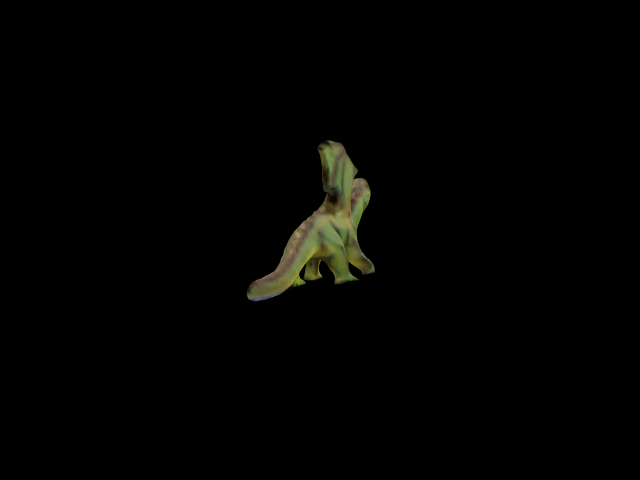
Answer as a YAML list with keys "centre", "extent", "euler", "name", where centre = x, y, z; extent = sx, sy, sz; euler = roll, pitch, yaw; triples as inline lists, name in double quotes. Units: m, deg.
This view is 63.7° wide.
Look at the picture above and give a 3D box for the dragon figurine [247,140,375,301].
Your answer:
- centre: [0.003, -0.043, 0.850]
  extent: [0.122, 0.242, 0.411]
  euler: [0, 2, 24]
  name: "dragon figurine"
